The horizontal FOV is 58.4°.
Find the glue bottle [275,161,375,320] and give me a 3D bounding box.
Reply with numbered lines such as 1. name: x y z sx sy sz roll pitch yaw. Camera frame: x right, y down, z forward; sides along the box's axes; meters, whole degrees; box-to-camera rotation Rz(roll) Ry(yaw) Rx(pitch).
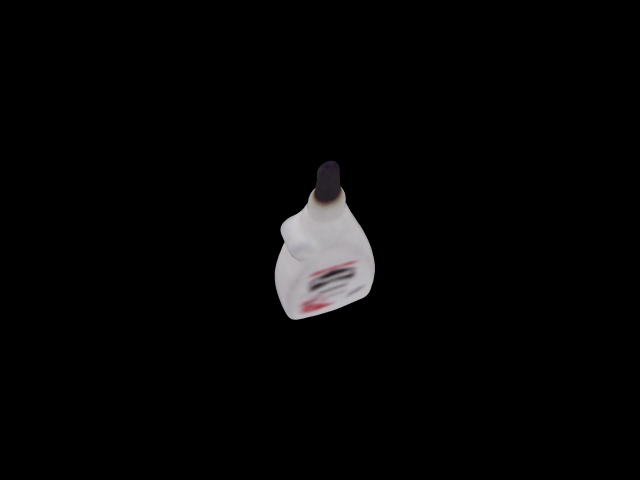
1. glue bottle: 0.004 0.001 0.400 0.078 0.173 0.037 -21 62 -11
